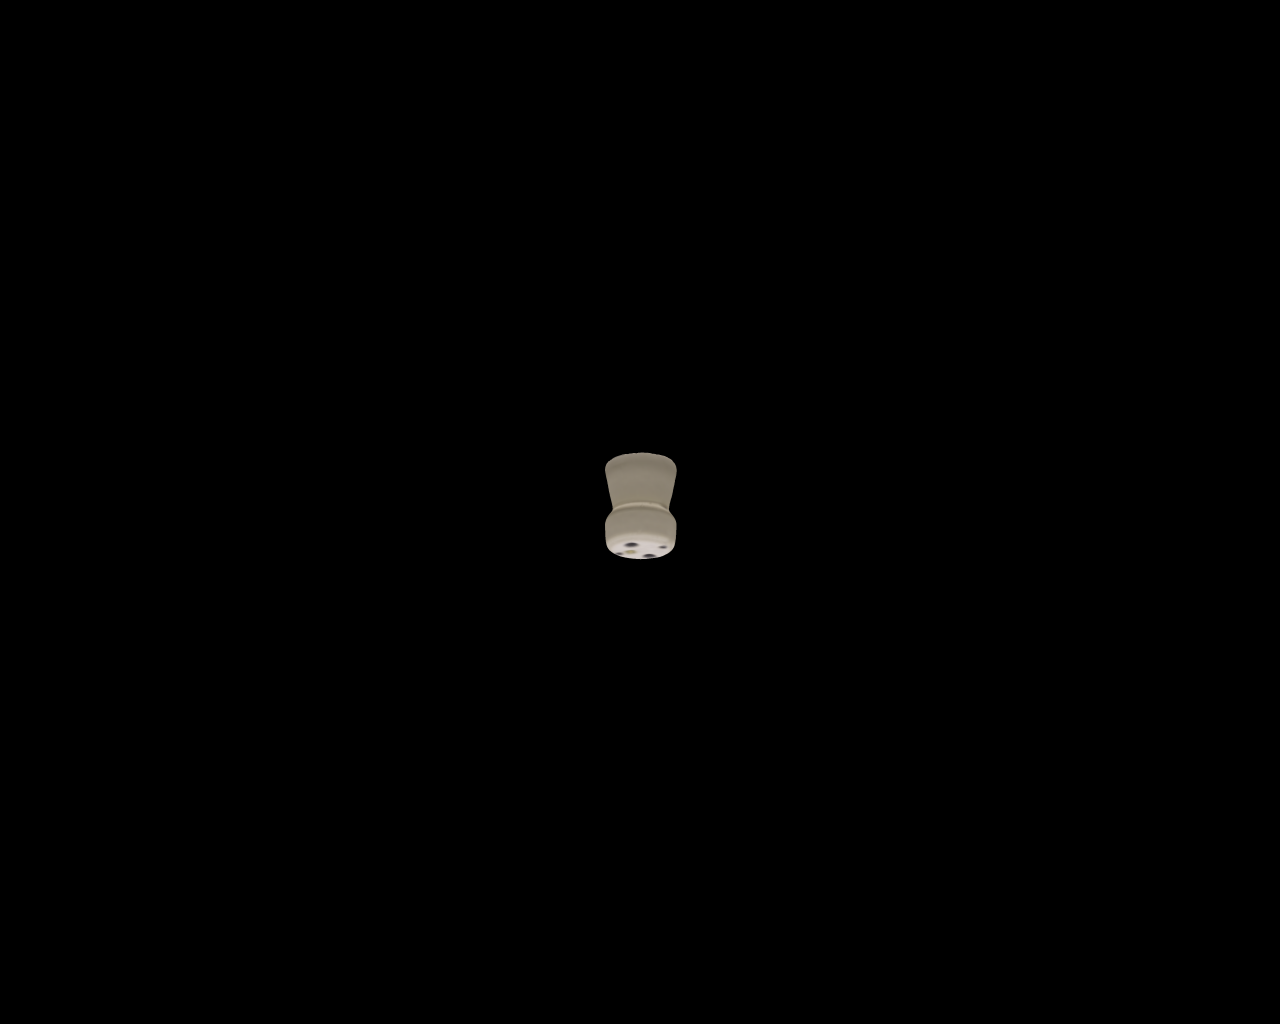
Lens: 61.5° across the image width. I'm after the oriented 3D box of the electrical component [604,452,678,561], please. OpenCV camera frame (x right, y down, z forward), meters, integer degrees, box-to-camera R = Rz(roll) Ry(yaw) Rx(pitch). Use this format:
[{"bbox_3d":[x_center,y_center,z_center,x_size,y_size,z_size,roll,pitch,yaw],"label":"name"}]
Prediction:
[{"bbox_3d":[0.001,-0.003,0.650,0.045,0.055,0.044,0,-20,0],"label":"electrical component"}]
